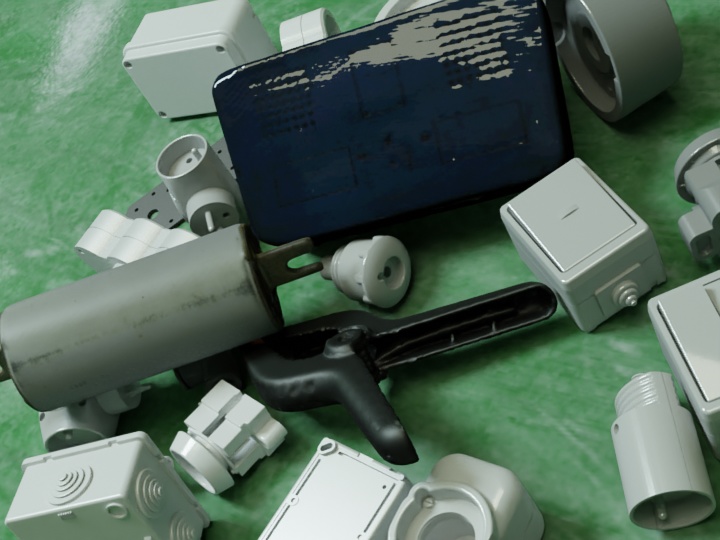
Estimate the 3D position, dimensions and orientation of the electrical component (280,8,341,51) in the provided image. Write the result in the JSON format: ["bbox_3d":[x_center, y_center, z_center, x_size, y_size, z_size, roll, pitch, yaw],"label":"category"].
[{"bbox_3d":[-0.054,-0.149,0.869,0.074,0.052,0.138,-16,48,17],"label":"electrical component"}]

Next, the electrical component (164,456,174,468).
[{"bbox_3d":[-0.147,0.131,0.700,0.061,0.035,0.035,-16,47,32],"label":"electrical component"}]

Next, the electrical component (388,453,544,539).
[{"bbox_3d":[0.051,0.149,0.566,0.054,0.059,0.095,13,62,35],"label":"electrical component"}]

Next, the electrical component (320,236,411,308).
[{"bbox_3d":[0.000,0.000,0.726,0.062,0.048,0.048,4,56,42],"label":"electrical component"}]

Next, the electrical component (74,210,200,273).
[{"bbox_3d":[-0.167,0.005,0.803,0.138,0.052,0.073,15,63,40],"label":"electrical component"}]

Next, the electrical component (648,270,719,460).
[{"bbox_3d":[0.197,0.040,0.574,0.062,0.061,0.096,-24,47,10],"label":"electrical component"}]

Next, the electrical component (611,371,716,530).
[{"bbox_3d":[0.156,0.090,0.568,0.043,0.043,0.081,-17,48,16],"label":"electrical component"}]

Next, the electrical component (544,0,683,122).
[{"bbox_3d":[0.174,-0.161,0.720,0.060,0.108,0.108,-27,46,-2],"label":"electrical component"}]

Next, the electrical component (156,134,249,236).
[{"bbox_3d":[-0.112,-0.049,0.803,0.044,0.077,0.079,-27,46,7],"label":"electrical component"}]

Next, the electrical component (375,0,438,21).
[{"bbox_3d":[0.069,-0.169,0.813,0.108,0.060,0.108,-15,49,18],"label":"electrical component"}]

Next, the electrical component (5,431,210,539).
[{"bbox_3d":[-0.152,0.151,0.649,0.100,0.099,0.048,-15,36,17],"label":"electrical component"}]

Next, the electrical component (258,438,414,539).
[{"bbox_3d":[-0.011,0.154,0.595,0.062,0.061,0.096,19,65,38],"label":"electrical component"}]

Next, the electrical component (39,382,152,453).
[{"bbox_3d":[-0.181,0.085,0.755,0.079,0.044,0.077,-20,47,13],"label":"electrical component"}]

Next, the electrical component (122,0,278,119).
[{"bbox_3d":[-0.136,-0.179,0.920,0.113,0.078,0.057,-3,50,27],"label":"electrical component"}]

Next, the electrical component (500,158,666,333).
[{"bbox_3d":[0.137,-0.014,0.650,0.062,0.061,0.096,-34,46,0],"label":"electrical component"}]

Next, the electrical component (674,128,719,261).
[{"bbox_3d":[0.221,-0.047,0.634,0.078,0.058,0.057,-24,49,9],"label":"electrical component"}]

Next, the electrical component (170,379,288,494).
[{"bbox_3d":[-0.087,0.108,0.685,0.066,0.048,0.055,25,61,40],"label":"electrical component"}]
